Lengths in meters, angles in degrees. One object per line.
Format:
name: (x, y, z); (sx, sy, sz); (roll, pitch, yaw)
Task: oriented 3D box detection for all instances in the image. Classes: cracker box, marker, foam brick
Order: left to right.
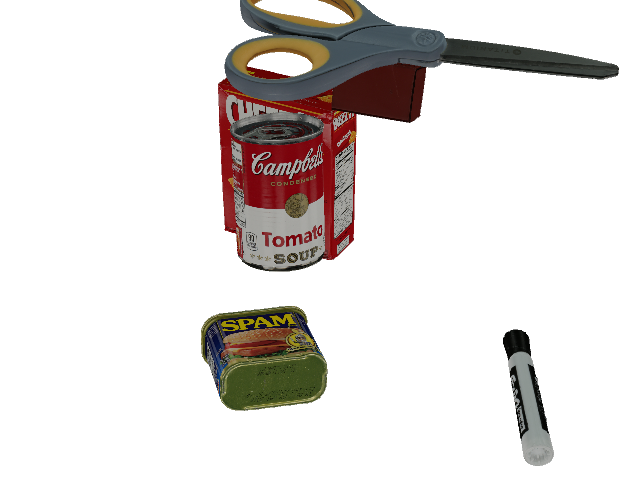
cracker box: (-0.042, -0.094, 1.338); (0.164, 0.214, 0.072); (17, 36, 24)
foam brick: (0.054, -0.144, 0.997); (0.078, 0.051, 0.053); (11, 18, 14)
marker: (0.138, 0.101, 0.718); (0.020, 0.020, 0.121); (0, 34, 2)

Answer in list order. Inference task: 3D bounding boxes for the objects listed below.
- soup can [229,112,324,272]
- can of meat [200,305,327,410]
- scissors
soup can: (-0.031, -0.036, 0.788); (0.068, 0.102, 0.068); (-1, 23, 0)
can of meat: (-0.051, 0.107, 0.965); (0.102, 0.057, 0.084); (-5, 27, -15)
scissors: (0.038, -0.088, 0.541); (0.202, 0.096, 0.016); (22, -34, 21)
